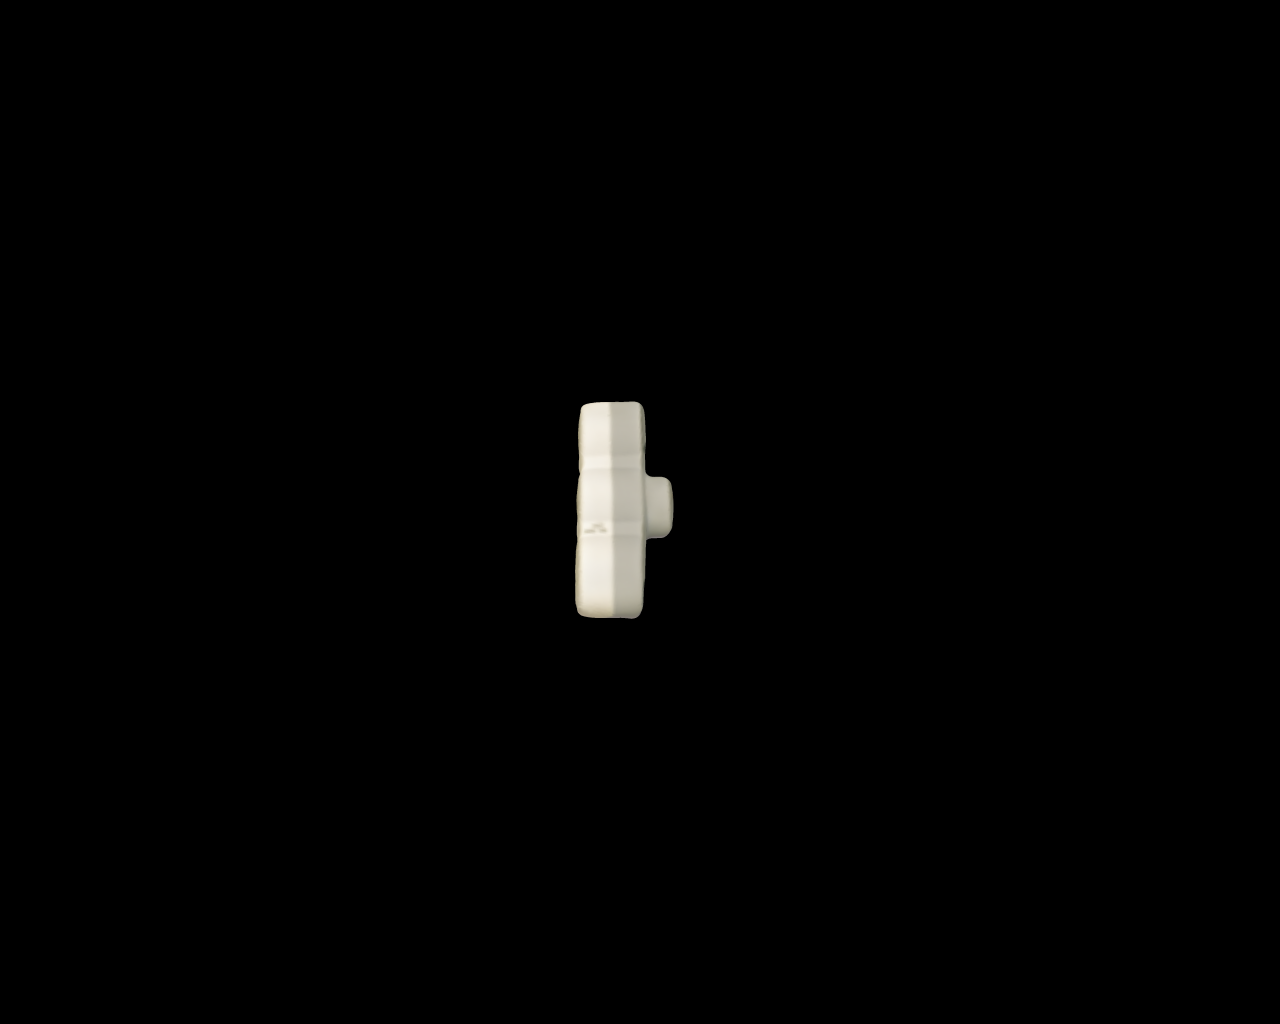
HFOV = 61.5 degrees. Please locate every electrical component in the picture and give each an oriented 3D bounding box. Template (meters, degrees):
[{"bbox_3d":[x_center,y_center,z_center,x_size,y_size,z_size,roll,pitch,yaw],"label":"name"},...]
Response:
[{"bbox_3d":[0.001,-0.003,0.650,0.074,0.138,0.052,0,-24,0],"label":"electrical component"}]
